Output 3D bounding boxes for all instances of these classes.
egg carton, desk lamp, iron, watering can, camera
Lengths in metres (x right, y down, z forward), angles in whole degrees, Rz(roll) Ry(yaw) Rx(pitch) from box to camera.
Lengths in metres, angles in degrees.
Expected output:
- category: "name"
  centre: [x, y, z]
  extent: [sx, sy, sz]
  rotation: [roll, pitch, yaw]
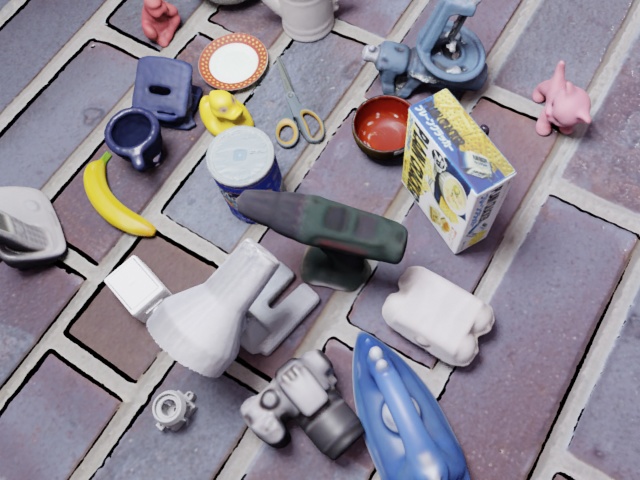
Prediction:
- category: "egg carton"
  centre: [0.170, 0.110, 0.835]
  extent: [0.150, 0.069, 0.107]
  rotation: [30, 73, 15]
- category: "desk lamp"
  centre: [-0.113, 0.092, 0.788]
  extent: [0.117, 0.214, 0.203]
  rotation: [40, 76, 18]
- category: "iron"
  centre: [0.103, 0.223, 0.756]
  extent: [0.118, 0.141, 0.258]
  rotation: [-24, 68, -5]
- category: "watering can"
  centre: [-0.037, -0.451, 1.011]
  extent: [0.173, 0.194, 0.100]
  rotation: [-28, 68, -7]
- category: "camera"
  centre: [-0.017, 0.239, 0.782]
  extent: [0.143, 0.101, 0.136]
  rotation: [-40, 70, -11]

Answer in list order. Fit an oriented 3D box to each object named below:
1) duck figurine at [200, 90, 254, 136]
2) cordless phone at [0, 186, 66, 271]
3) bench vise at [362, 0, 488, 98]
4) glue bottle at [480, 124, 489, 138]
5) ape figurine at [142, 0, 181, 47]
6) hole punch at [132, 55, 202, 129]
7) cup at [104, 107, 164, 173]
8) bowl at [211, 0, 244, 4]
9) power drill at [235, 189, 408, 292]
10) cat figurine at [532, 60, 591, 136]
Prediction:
- category: "duck figurine"
  centre: [-0.168, -0.227, 0.991]
  extent: [0.104, 0.086, 0.077]
  rotation: [33, 74, 16]
- category: "cordless phone"
  centre: [-0.488, -0.040, 0.889]
  extent: [0.094, 0.185, 0.147]
  rotation: [-30, 69, -7]
- category: "bench vise"
  centre: [0.177, -0.307, 0.921]
  extent: [0.207, 0.220, 0.121]
  rotation: [-15, 67, -1]
- category: "glue bottle"
  centre: [0.234, -0.125, 0.868]
  extent: [0.037, 0.173, 0.078]
  rotation: [-19, 68, -3]
- category: "ape figurine"
  centre: [-0.306, -0.425, 1.079]
  extent: [0.078, 0.092, 0.076]
  rotation: [-27, 68, -6]
- category: "hole punch"
  centre: [-0.271, -0.259, 1.010]
  extent: [0.108, 0.091, 0.101]
  rotation: [10, 69, 9]
- category: "cup"
  centre: [-0.300, -0.152, 0.967]
  extent: [0.091, 0.095, 0.117]
  rotation: [-18, 68, -2]
- category: "bowl"
  centre: [-0.174, -0.516, 1.114]
  extent: [0.167, 0.075, 0.167]
  rotation: [-2, 68, 4]
- category: "power drill"
  centre: [0.007, 0.003, 0.817]
  extent: [0.229, 0.208, 0.075]
  rotation: [9, 69, 9]
- category: "cat figurine"
  centre: [0.394, -0.228, 0.926]
  extent: [0.067, 0.118, 0.128]
  rotation: [-1, 68, 5]
